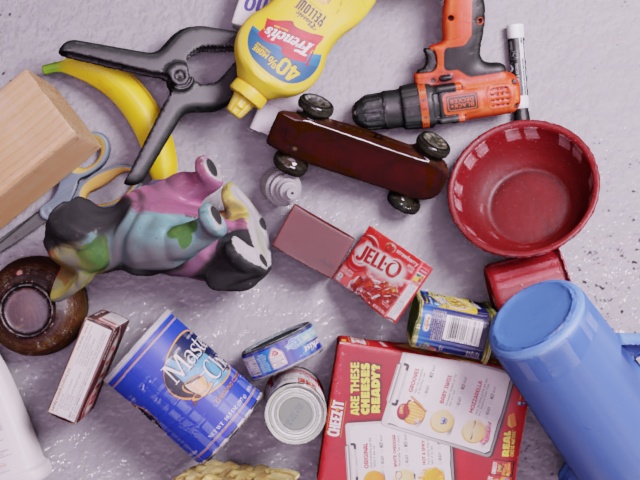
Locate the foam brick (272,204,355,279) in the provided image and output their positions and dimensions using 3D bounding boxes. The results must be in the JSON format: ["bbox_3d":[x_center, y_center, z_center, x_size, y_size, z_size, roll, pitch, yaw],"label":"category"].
[{"bbox_3d":[-0.008,0.001,1.171,0.078,0.051,0.053,31,93,-2],"label":"foam brick"}]

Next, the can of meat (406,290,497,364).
[{"bbox_3d":[0.140,0.091,1.154,0.084,0.102,0.057,12,97,0],"label":"can of meat"}]

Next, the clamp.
[{"bbox_3d":[-0.162,-0.178,1.140,0.209,0.036,0.164,-34,96,-15],"label":"clamp"}]

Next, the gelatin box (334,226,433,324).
[{"bbox_3d":[0.067,0.036,1.161,0.089,0.030,0.073,37,94,39],"label":"gelatin box"}]

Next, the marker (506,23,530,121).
[{"bbox_3d":[0.221,-0.178,1.183,0.020,0.020,0.121,-5,93,-1],"label":"marker"}]

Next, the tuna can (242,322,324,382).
[{"bbox_3d":[-0.041,0.121,1.159,0.086,0.086,0.034,-24,91,0],"label":"tuna can"}]

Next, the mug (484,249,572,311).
[{"bbox_3d":[0.230,0.066,1.168,0.081,0.093,0.117,-15,123,4],"label":"mug"}]

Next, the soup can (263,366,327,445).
[{"bbox_3d":[-0.028,0.178,1.154,0.068,0.102,0.068,0,93,-2],"label":"soup can"}]

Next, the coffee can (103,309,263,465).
[{"bbox_3d":[-0.147,0.158,1.150,0.140,0.103,0.103,42,91,-3],"label":"coffee can"}]

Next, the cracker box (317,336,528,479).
[{"bbox_3d":[0.112,0.202,1.174,0.213,0.072,0.164,9,92,-1],"label":"cracker box"}]

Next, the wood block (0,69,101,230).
[{"bbox_3d":[-0.348,-0.074,1.130,0.206,0.091,0.090,-39,82,2],"label":"wood block"}]

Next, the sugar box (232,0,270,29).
[{"bbox_3d":[-0.027,-0.303,1.158,0.093,0.048,0.176,17,91,-3],"label":"sugar box"}]

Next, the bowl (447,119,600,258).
[{"bbox_3d":[0.222,-0.047,1.152,0.162,0.055,0.162,-7,66,17],"label":"bowl"}]

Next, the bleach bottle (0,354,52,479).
[{"bbox_3d":[-0.380,0.153,1.165,0.102,0.068,0.251,-18,91,-1],"label":"bleach bottle"}]

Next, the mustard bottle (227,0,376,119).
[{"bbox_3d":[-0.033,-0.207,1.113,0.096,0.058,0.191,37,90,-10],"label":"mustard bottle"}]

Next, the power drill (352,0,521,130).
[{"bbox_3d":[0.117,-0.214,1.148,0.184,0.057,0.188,-8,106,1],"label":"power drill"}]

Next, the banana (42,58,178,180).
[{"bbox_3d":[-0.211,-0.140,1.169,0.070,0.037,0.198,-43,92,15],"label":"banana"}]

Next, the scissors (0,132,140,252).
[{"bbox_3d":[-0.299,-0.053,1.179,0.201,0.016,0.096,-20,92,-1],"label":"scissors"}]

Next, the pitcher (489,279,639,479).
[{"bbox_3d":[0.287,0.152,1.102,0.149,0.145,0.242,-49,118,-20],"label":"pitcher"}]

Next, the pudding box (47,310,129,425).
[{"bbox_3d":[-0.249,0.135,1.153,0.039,0.090,0.113,21,92,-2],"label":"pudding box"}]
